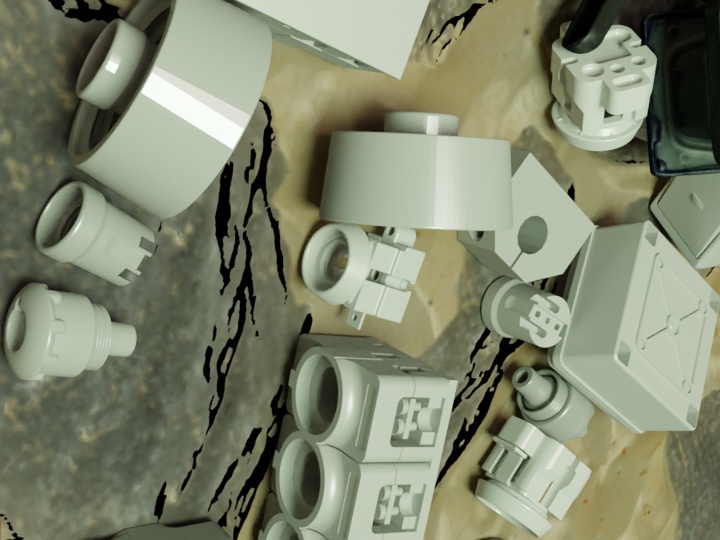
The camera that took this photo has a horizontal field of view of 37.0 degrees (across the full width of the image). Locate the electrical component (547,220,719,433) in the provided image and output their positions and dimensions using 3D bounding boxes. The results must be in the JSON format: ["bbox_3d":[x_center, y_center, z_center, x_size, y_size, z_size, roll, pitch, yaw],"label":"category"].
[{"bbox_3d":[0.188,0.040,0.728,0.109,0.056,0.108,38,59,-34],"label":"electrical component"}]

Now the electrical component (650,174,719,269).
[{"bbox_3d":[0.248,-0.046,0.745,0.061,0.061,0.096,-9,145,-30],"label":"electrical component"}]

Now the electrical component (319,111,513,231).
[{"bbox_3d":[0.033,-0.056,0.595,0.108,0.108,0.060,-1,97,-32],"label":"electrical component"}]

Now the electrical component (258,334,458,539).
[{"bbox_3d":[-0.009,0.121,0.625,0.062,0.089,0.150,6,100,-34],"label":"electrical component"}]

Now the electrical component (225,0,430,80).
[{"bbox_3d":[-0.048,-0.181,0.534,0.186,0.060,0.105,19,92,-35],"label":"electrical component"}]

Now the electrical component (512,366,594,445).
[{"bbox_3d":[0.127,0.088,0.731,0.062,0.043,0.043,41,80,-33],"label":"electrical component"}]

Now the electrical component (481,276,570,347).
[{"bbox_3d":[0.108,0.028,0.700,0.040,0.046,0.040,-9,107,-30],"label":"electrical component"}]

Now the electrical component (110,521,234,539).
[{"bbox_3d":[-0.112,0.176,0.595,0.089,0.056,0.050,-4,105,-32],"label":"electrical component"}]

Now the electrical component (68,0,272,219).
[{"bbox_3d":[-0.097,-0.085,0.504,0.060,0.108,0.108,27,88,-29],"label":"electrical component"}]

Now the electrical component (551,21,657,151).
[{"bbox_3d":[0.150,-0.113,0.675,0.058,0.078,0.057,-16,137,-9],"label":"electrical component"}]

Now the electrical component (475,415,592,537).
[{"bbox_3d":[0.115,0.143,0.730,0.078,0.058,0.057,42,77,-33],"label":"electrical component"}]

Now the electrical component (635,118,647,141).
[{"bbox_3d":[0.227,-0.120,0.735,0.079,0.044,0.077,18,93,-32],"label":"electrical component"}]

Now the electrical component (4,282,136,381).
[{"bbox_3d":[-0.144,0.033,0.543,0.062,0.048,0.048,9,98,-41],"label":"electrical component"}]

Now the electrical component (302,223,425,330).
[{"bbox_3d":[0.000,0.000,0.625,0.055,0.048,0.066,17,94,-42],"label":"electrical component"}]

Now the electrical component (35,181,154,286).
[{"bbox_3d":[-0.132,-0.017,0.540,0.046,0.040,0.040,34,84,-41],"label":"electrical component"}]
